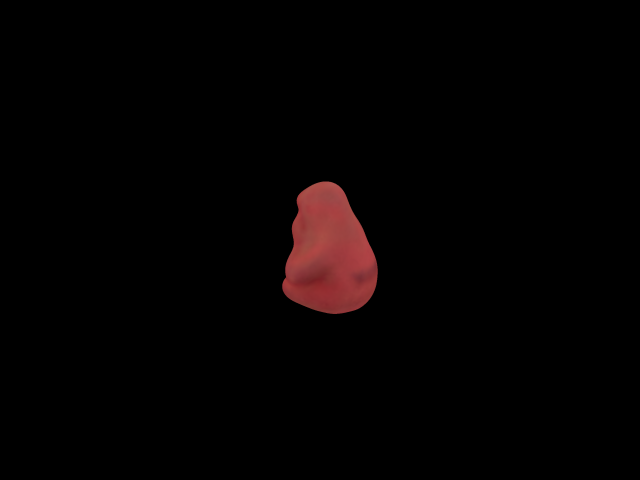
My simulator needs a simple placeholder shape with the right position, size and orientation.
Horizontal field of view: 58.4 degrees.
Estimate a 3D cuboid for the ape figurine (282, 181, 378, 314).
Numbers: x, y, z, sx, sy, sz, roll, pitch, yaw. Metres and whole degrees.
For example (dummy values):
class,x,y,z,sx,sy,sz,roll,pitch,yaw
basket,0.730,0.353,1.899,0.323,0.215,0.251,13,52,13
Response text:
class,x,y,z,sx,sy,sz,roll,pitch,yaw
ape figurine,0.004,0.001,0.400,0.075,0.092,0.078,22,37,34
